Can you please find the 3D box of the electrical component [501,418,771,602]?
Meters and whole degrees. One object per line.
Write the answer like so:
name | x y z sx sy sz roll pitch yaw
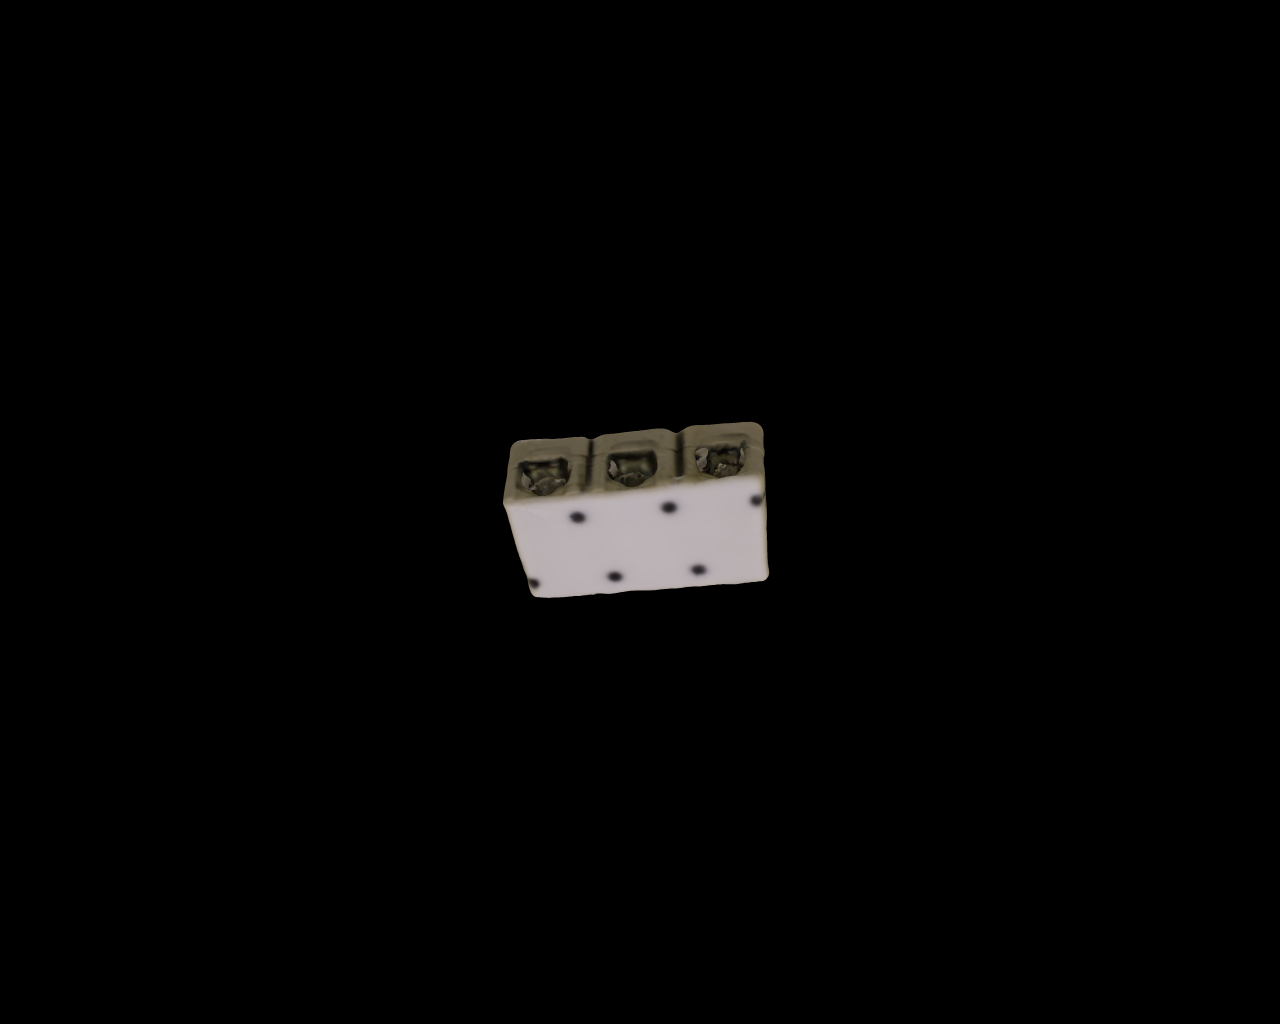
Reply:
electrical component | 0.001 -0.003 0.650 0.150 0.089 0.062 -4 44 4
